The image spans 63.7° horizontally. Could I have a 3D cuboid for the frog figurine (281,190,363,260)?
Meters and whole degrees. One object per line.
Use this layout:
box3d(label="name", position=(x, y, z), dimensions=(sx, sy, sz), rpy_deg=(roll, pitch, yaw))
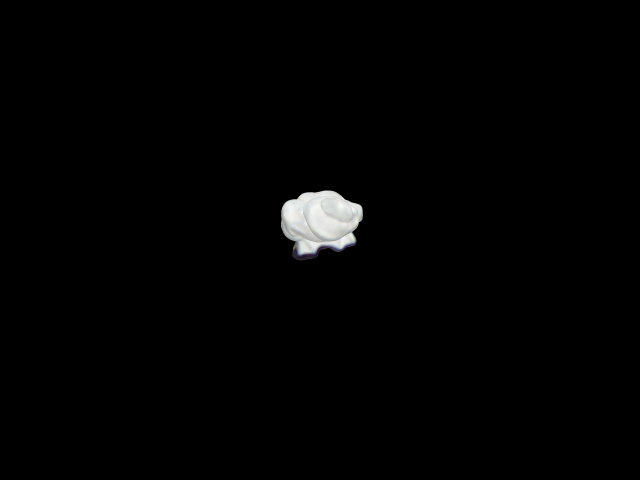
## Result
box3d(label="frog figurine", position=(0.003, -0.043, 0.850), dimensions=(0.137, 0.125, 0.156), rpy_deg=(5, -26, 2))
